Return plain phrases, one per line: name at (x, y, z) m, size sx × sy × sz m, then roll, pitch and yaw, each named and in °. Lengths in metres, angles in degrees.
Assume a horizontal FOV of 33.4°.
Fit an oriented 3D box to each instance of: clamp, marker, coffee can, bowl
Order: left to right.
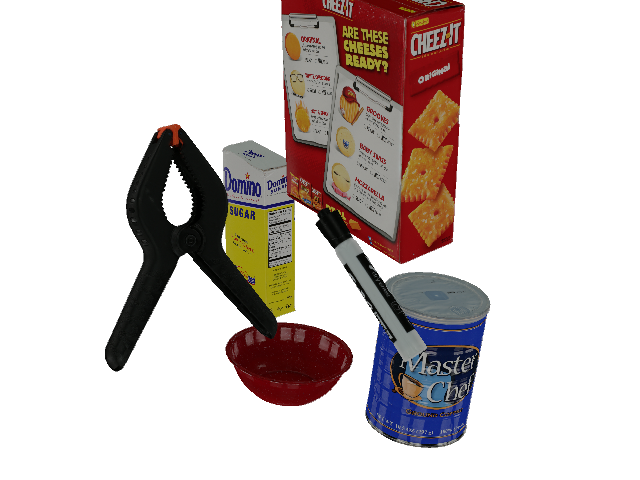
clamp at (-0.112, 0.004, 0.938) m, size 0.164 × 0.210 × 0.036 m, roll -1°, pitch 0°, yaw -33°
bowl at (-0.041, 0.164, 1.359) m, size 0.162 × 0.055 × 0.162 m, roll 4°, pitch 22°, yaw -2°
marker at (0.033, 0.029, 0.742) m, size 0.020 × 0.121 × 0.020 m, roll -31°, pitch -11°, yaw -7°
coffee can at (0.103, 0.115, 1.042) m, size 0.103 × 0.140 × 0.103 m, roll 6°, pitch 22°, yaw -3°

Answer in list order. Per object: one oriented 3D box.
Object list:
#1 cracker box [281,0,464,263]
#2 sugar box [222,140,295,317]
cracker box at (0.042, -0.111, 0.907) m, size 0.072 × 0.214 × 0.164 m, roll -21°, pitch 35°, yaw -32°
sugar box at (-0.068, -0.012, 1.165) m, size 0.048 × 0.176 × 0.093 m, roll -17°, pitch 29°, yaw -29°
